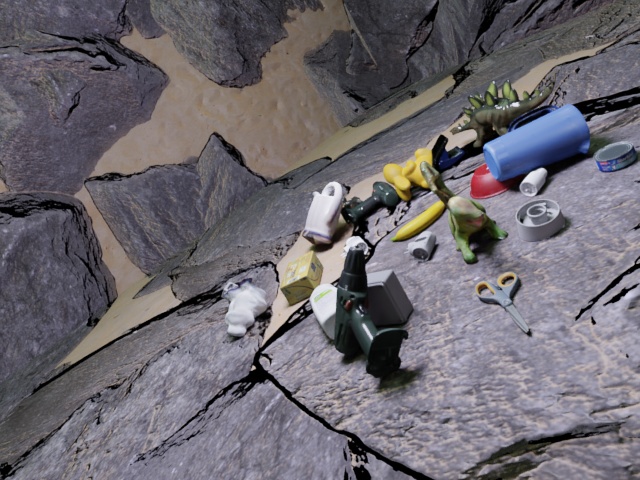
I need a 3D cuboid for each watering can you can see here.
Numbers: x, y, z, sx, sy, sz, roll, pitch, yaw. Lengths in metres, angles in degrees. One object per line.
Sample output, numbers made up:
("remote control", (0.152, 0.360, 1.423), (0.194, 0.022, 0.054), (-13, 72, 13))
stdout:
("watering can", (0.006, -0.092, 1.819), (0.347, 0.104, 0.225), (180, 109, -76))

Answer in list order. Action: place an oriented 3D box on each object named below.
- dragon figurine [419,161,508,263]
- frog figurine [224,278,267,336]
("dragon figurine", (0.316, -0.096, 1.224), (0.121, 0.240, 0.417), (-34, 19, 10))
("frog figurine", (-0.220, 0.214, 1.539), (0.137, 0.120, 0.163), (-20, 54, 11))
